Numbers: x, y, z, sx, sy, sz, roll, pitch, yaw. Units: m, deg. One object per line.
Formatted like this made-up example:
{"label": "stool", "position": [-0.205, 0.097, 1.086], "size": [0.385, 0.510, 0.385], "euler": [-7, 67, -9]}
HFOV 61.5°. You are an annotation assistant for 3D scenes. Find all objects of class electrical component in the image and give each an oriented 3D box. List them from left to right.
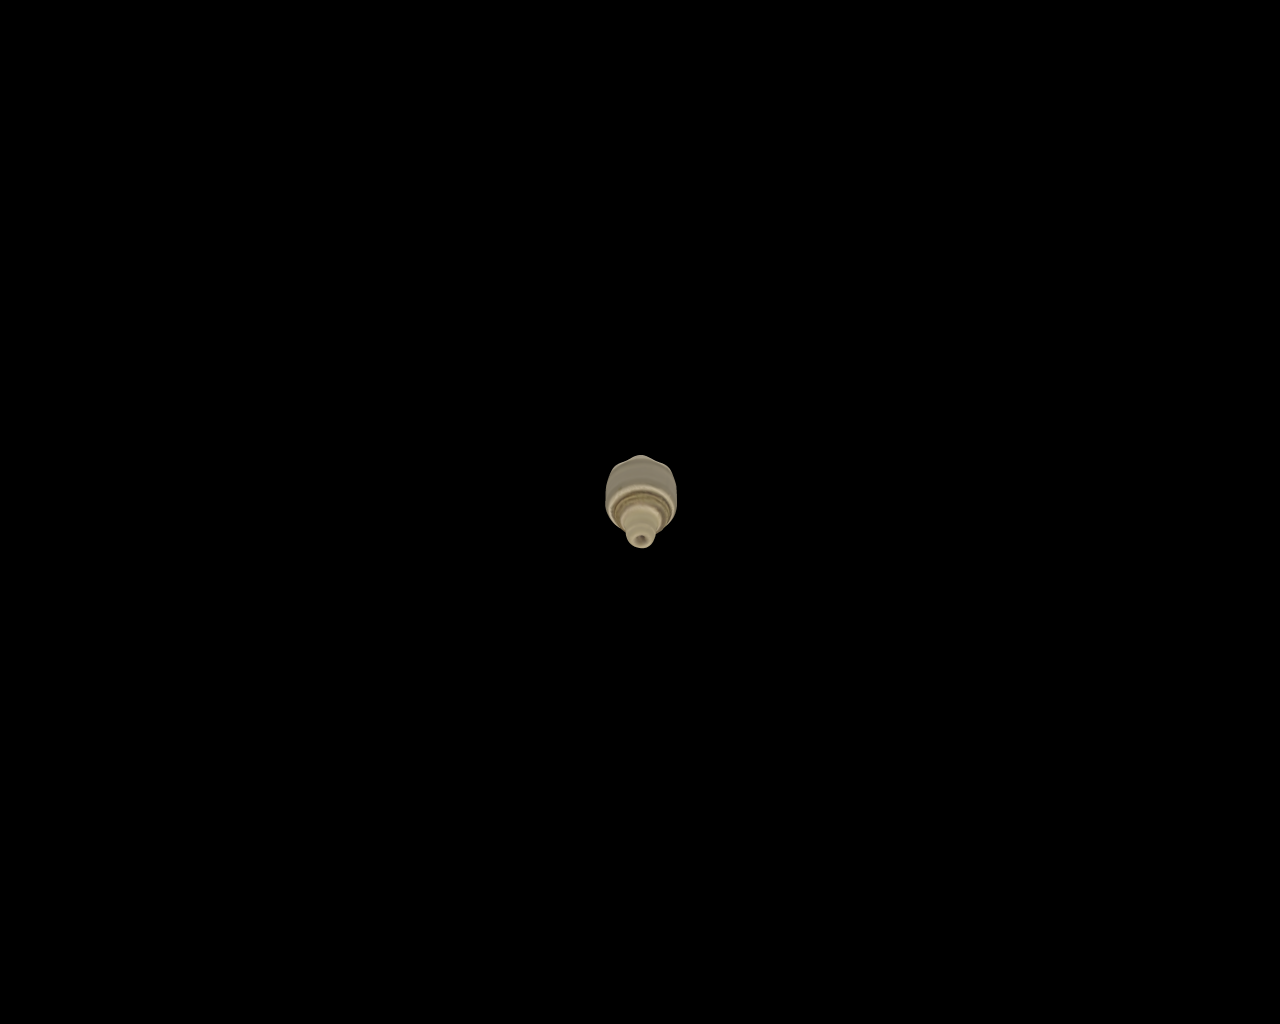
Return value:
{"label": "electrical component", "position": [0.001, -0.003, 0.650], "size": [0.043, 0.043, 0.062], "euler": [0, 40, 0]}
